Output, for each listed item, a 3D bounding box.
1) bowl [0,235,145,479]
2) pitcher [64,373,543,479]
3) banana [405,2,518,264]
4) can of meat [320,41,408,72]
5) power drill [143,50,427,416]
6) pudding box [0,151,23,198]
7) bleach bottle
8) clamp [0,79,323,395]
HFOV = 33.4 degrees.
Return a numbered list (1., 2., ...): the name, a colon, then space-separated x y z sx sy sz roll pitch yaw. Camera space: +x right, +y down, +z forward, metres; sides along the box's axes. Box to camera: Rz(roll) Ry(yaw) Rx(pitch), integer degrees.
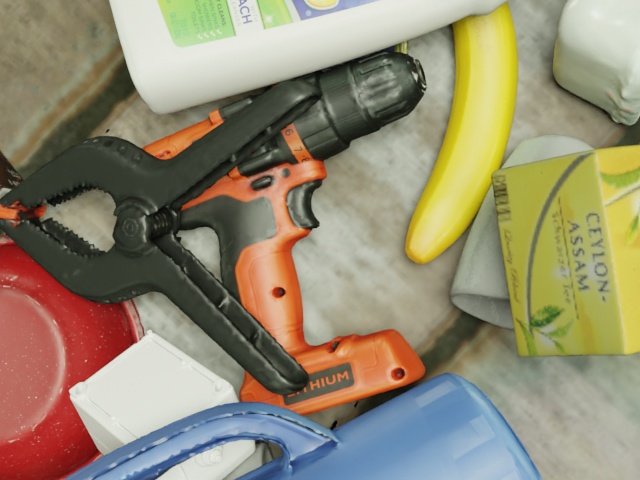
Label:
1. bowl: -0.187 0.073 0.629 0.162 0.055 0.162 0 84 4
2. pitcher: -0.012 0.160 0.534 0.242 0.149 0.145 -29 57 -7
3. banana: 0.084 -0.084 0.635 0.069 0.037 0.198 1 91 -12
4. can of meat: 0.013 -0.150 0.641 0.084 0.057 0.102 2 84 5
5. power drill: -0.004 0.001 0.612 0.185 0.057 0.188 -21 81 17
6. pudding box: -0.225 -0.055 0.615 0.039 0.113 0.090 -38 84 2
7. bleach bottle: 0.013 -0.150 0.581 0.251 0.068 0.102 -17 77 2
8. clamp: -0.089 -0.018 0.589 0.210 0.036 0.164 13 99 24
